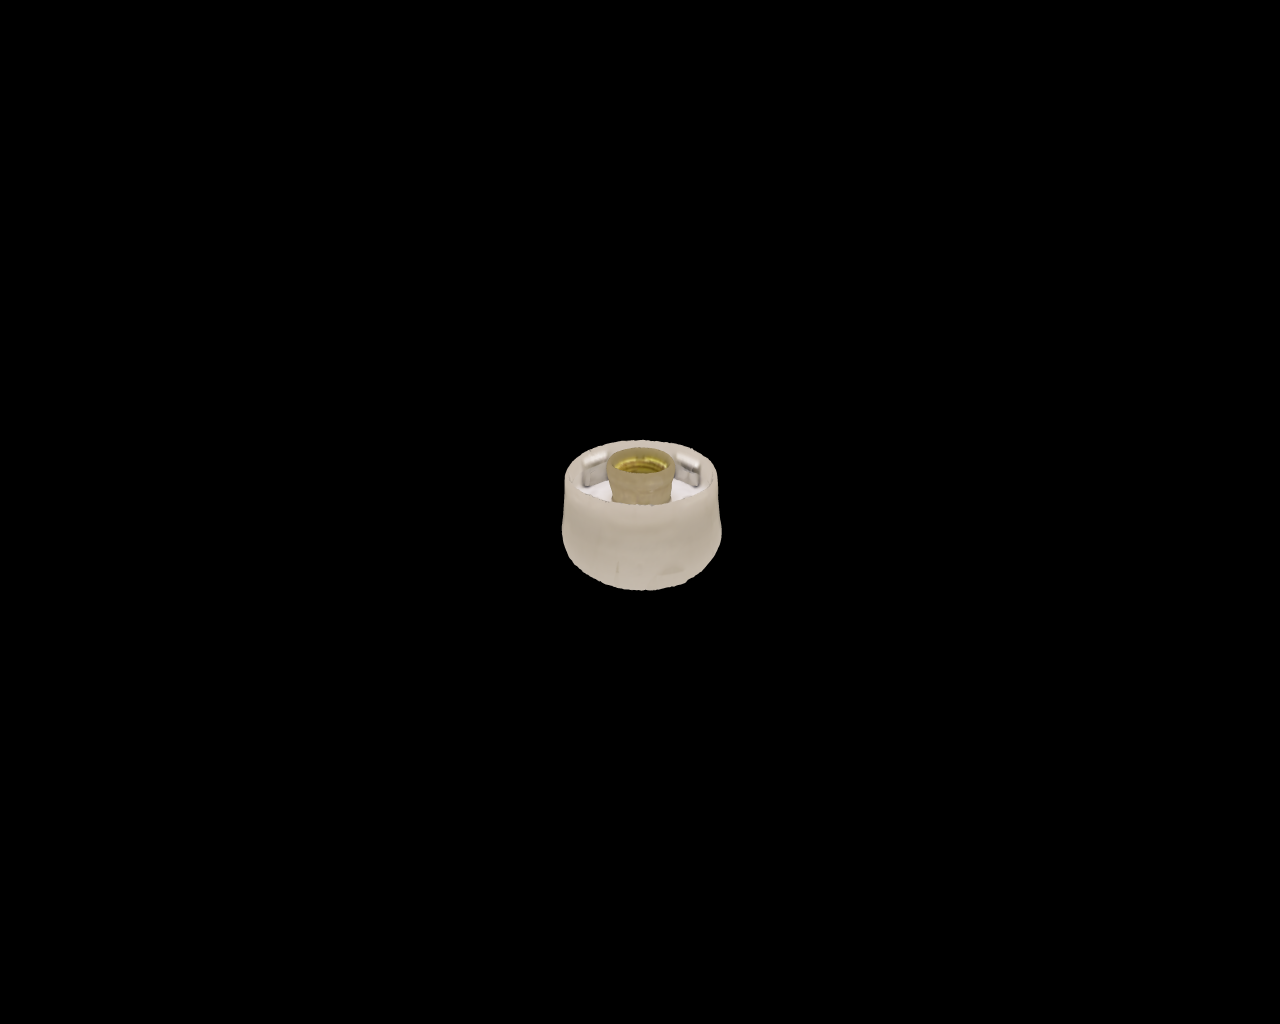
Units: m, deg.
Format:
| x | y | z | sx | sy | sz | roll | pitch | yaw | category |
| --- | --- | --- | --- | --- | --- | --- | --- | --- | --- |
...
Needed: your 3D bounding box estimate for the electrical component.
| x | y | z | sx | sy | sz | roll | pitch | yaw | category |
| --- | --- | --- | --- | --- | --- | --- | --- | --- | --- |
| 0.001 | -0.003 | 0.650 | 0.099 | 0.064 | 0.099 | 0 | 28 | 0 | electrical component |
